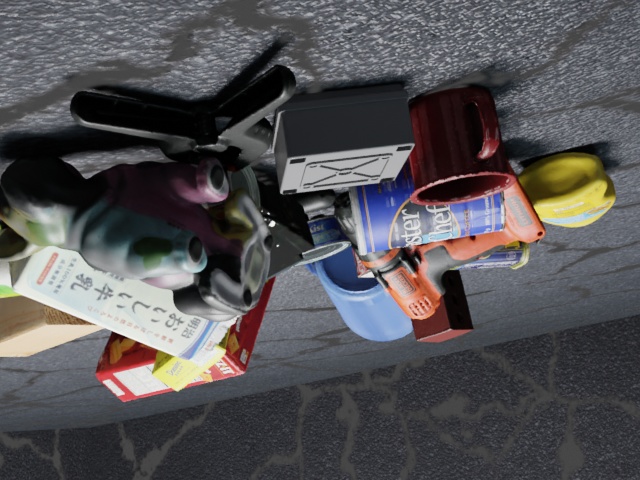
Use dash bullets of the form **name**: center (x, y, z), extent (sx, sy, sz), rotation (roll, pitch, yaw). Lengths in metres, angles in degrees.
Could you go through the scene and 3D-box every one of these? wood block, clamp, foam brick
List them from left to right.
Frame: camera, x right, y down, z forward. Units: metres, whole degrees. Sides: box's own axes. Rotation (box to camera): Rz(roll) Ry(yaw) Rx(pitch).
- **wood block**: center (-0.354, 0.083, 1.319), extent (0.090, 0.090, 0.207), rotation (3, 163, -43)
- **clamp**: center (-0.100, -0.090, 0.848), extent (0.164, 0.036, 0.210), rotation (-5, 170, -1)
- **clamp**: center (-0.068, -0.026, 1.155), extent (0.171, 0.039, 0.120), rotation (-10, 163, -27)
- **foam brick**: center (0.137, 0.076, 1.242), extent (0.051, 0.078, 0.052), rotation (-21, 164, 33)

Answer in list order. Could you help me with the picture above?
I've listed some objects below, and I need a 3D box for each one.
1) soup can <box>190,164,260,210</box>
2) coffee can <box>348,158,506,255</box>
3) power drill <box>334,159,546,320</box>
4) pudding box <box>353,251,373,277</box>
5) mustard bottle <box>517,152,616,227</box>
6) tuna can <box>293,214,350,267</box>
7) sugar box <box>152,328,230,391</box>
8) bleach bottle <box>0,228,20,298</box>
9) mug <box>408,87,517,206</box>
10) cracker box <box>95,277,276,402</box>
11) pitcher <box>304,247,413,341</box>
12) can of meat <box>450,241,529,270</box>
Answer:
- **soup can**: center (-0.115, -0.038, 0.998), extent (0.102, 0.068, 0.068), rotation (-14, 167, 21)
- **coffee can**: center (0.098, -0.047, 1.024), extent (0.140, 0.103, 0.103), rotation (-10, 167, 2)
- **power drill**: center (0.128, -0.017, 1.128), extent (0.188, 0.057, 0.184), rotation (-29, 125, 14)
- **pudding box**: center (0.085, -0.004, 1.237), extent (0.113, 0.090, 0.039), rotation (1, 163, -39)
- **mustard bottle**: center (0.292, -0.052, 1.237), extent (0.096, 0.058, 0.191), rotation (-17, 165, 19)
- **tuna can**: center (-0.008, 0.001, 1.197), extent (0.086, 0.034, 0.086), rotation (-18, 170, -3)
- **sugar box**: center (-0.141, 0.082, 1.255), extent (0.048, 0.176, 0.093), rotation (35, 124, -25)
- **bleach bottle**: center (-0.405, 0.041, 1.164), extent (0.251, 0.068, 0.102), rotation (-11, 165, 20)
- **mug**: center (0.121, -0.085, 0.919), extent (0.093, 0.081, 0.117), rotation (-5, 167, -16)
- **cracker box**: center (-0.176, 0.109, 1.388), extent (0.214, 0.164, 0.072), rotation (-17, 129, 33)
- **pitcher**: center (0.057, 0.046, 1.389), extent (0.149, 0.145, 0.242), rotation (-23, 162, 5)
- **can of meat**: center (0.186, -0.016, 1.228), extent (0.083, 0.102, 0.057), rotation (-3, 168, -16)
